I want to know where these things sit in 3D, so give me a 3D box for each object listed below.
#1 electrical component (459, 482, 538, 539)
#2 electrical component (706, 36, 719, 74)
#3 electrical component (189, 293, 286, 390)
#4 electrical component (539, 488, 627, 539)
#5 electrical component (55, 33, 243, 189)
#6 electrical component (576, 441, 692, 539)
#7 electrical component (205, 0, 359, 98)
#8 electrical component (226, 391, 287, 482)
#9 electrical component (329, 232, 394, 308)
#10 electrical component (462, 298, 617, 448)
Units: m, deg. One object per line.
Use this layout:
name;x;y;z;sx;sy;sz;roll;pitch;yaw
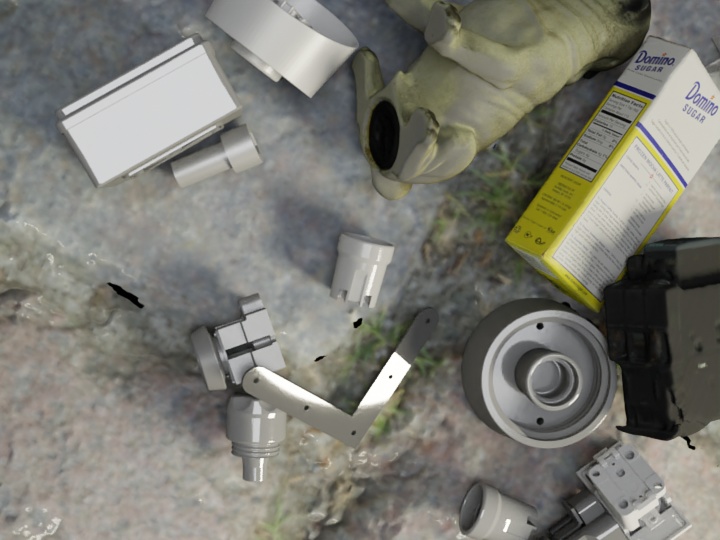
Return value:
electrical component;0.102;0.182;0.787;0.046;0.040;0.040;23;91;-12
electrical component;0.300;-0.157;0.787;0.081;0.042;0.063;-32;98;-2
electrical component;-0.088;0.056;0.760;0.055;0.048;0.066;-19;94;-12
electrical component;0.164;0.209;0.785;0.057;0.058;0.078;-33;95;-6
electrical component;-0.137;-0.103;0.716;0.109;0.109;0.056;-30;98;-3
electrical component;0.195;0.161;0.775;0.042;0.063;0.081;-36;54;-2
electrical component;-0.053;-0.164;0.728;0.099;0.099;0.064;37;95;-6
electrical component;-0.074;0.118;0.765;0.043;0.043;0.062;2;93;-5
electrical component;0.000;0.000;0.769;0.040;0.040;0.046;13;98;-6
electrical component;0.132;0.076;0.773;0.108;0.060;0.108;0;93;-5
